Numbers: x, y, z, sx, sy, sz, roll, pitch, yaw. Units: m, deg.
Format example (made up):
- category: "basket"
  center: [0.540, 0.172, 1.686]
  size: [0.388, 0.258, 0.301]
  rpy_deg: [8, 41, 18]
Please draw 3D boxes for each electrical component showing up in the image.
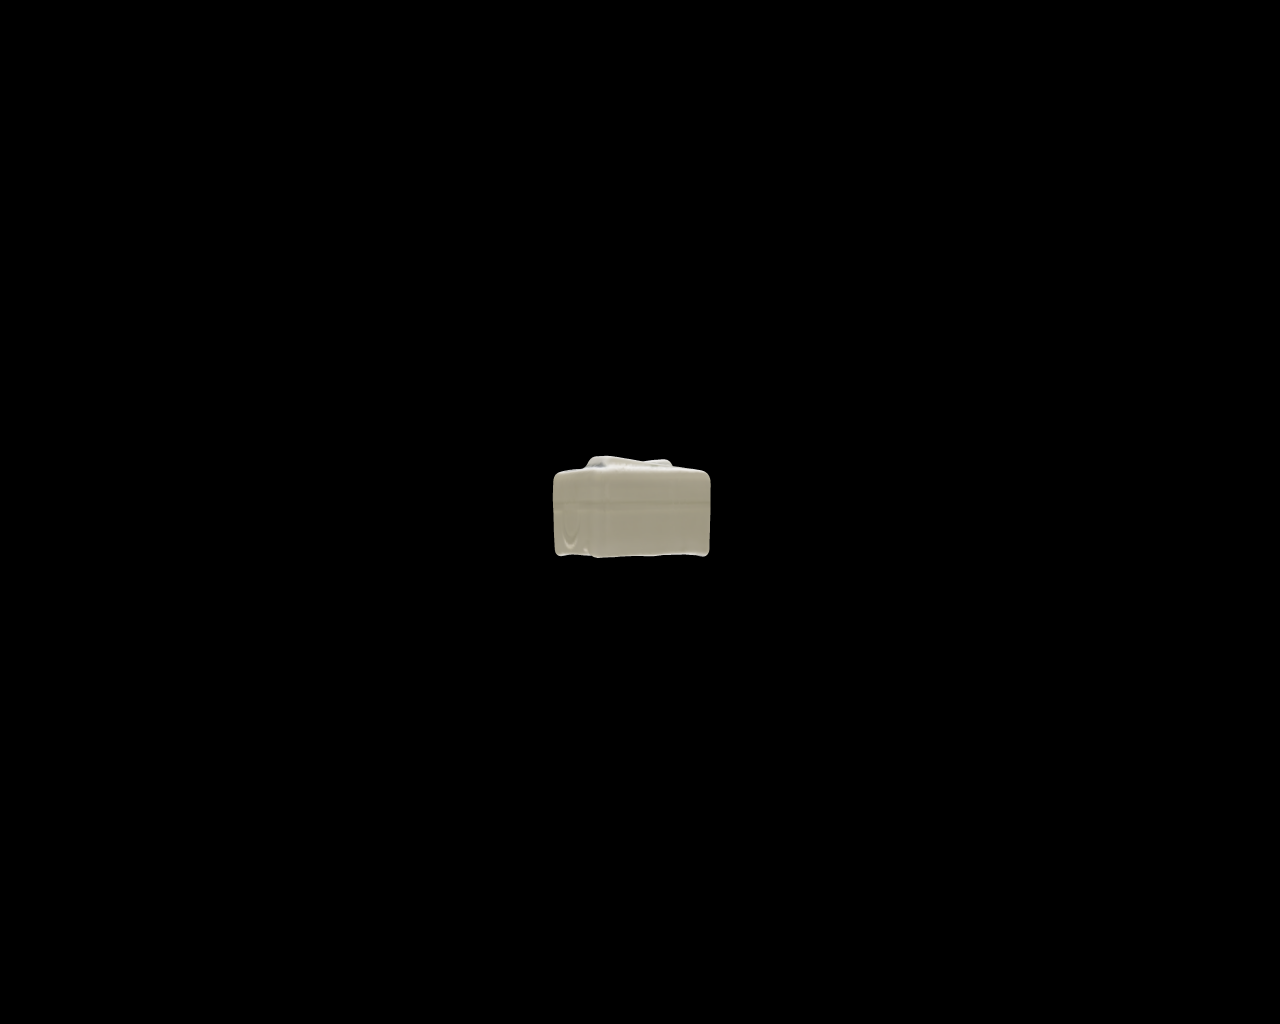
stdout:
- category: "electrical component"
  center: [0.001, -0.003, 0.650]
  size: [0.096, 0.061, 0.061]
  rpy_deg: [0, 0, -28]
